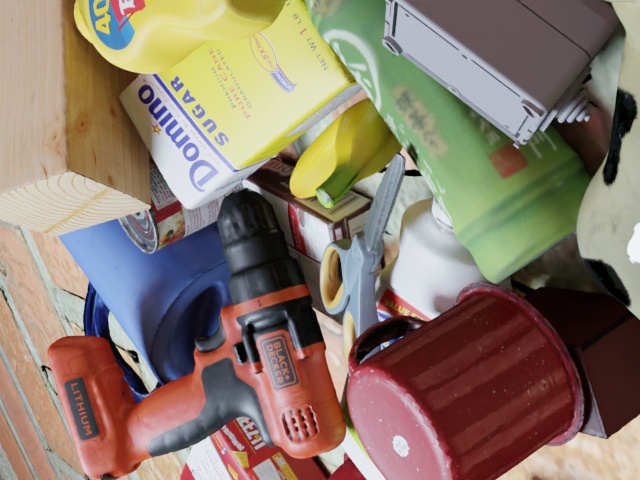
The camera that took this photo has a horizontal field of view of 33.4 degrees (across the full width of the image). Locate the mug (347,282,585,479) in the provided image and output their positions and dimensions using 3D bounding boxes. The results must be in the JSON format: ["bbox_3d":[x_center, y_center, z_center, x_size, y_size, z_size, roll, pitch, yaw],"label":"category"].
[{"bbox_3d":[0.060,0.074,0.533,0.117,0.081,0.093,36,143,42],"label":"mug"}]

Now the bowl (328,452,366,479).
[{"bbox_3d":[0.038,0.252,0.855,0.162,0.055,0.162,57,163,27],"label":"bowl"}]

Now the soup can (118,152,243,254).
[{"bbox_3d":[-0.097,-0.042,0.790,0.069,0.102,0.068,41,148,34],"label":"soup can"}]

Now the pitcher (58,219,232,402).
[{"bbox_3d":[-0.140,0.019,0.887,0.243,0.149,0.145,41,147,41],"label":"pitcher"}]

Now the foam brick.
[{"bbox_3d":[0.129,0.060,0.549,0.078,0.051,0.053,6,120,59],"label":"foam brick"}]

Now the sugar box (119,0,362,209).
[{"bbox_3d":[-0.048,-0.096,0.658,0.177,0.048,0.093,-34,86,42],"label":"sugar box"}]

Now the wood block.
[{"bbox_3d":[-0.180,-0.119,0.734,0.091,0.090,0.206,-15,71,24],"label":"wood block"}]

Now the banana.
[{"bbox_3d":[0.014,-0.052,0.614,0.037,0.069,0.198,55,178,-4],"label":"banana"}]

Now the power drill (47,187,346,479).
[{"bbox_3d":[-0.089,0.075,0.728,0.057,0.188,0.184,3,-111,-72],"label":"power drill"}]

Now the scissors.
[{"bbox_3d":[0.029,0.025,0.595,0.202,0.016,0.096,131,128,-74],"label":"scissors"}]

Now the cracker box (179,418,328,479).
[{"bbox_3d":[-0.056,0.253,1.038,0.164,0.072,0.214,54,153,16],"label":"cracker box"}]

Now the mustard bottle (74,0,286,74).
[{"bbox_3d":[-0.090,-0.147,0.613,0.192,0.058,0.096,-9,78,52],"label":"mustard bottle"}]

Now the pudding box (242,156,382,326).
[{"bbox_3d":[-0.005,0.001,0.743,0.114,0.039,0.090,31,141,49],"label":"pudding box"}]

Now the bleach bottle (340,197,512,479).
[{"bbox_3d":[0.063,0.057,0.654,0.103,0.068,0.251,49,148,36],"label":"bleach bottle"}]
